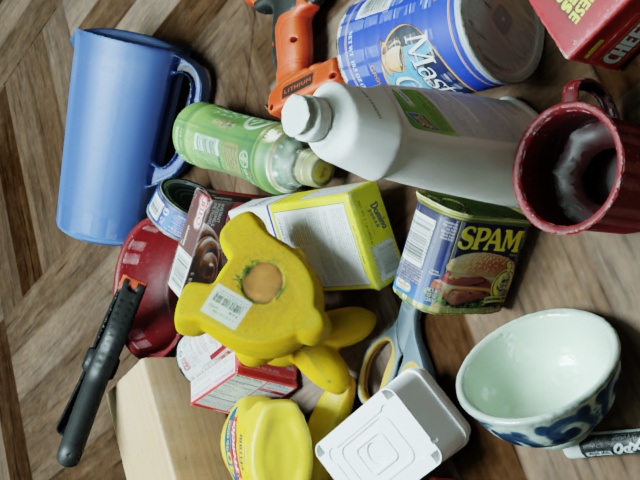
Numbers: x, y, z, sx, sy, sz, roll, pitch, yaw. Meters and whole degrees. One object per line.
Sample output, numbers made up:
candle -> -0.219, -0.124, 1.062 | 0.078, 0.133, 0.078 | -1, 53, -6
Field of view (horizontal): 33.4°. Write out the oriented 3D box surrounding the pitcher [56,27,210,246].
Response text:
pitcher -> -0.227, -0.118, 1.239 | 0.149, 0.144, 0.243 | -142, 61, -63

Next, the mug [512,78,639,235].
mug -> 0.198, -0.058, 0.762 | 0.093, 0.081, 0.117 | -20, 71, 47

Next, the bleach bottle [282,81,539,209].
bleach bottle -> 0.074, -0.077, 0.779 | 0.103, 0.250, 0.068 | 51, 123, 39

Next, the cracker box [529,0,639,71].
cracker box -> 0.206, -0.258, 0.784 | 0.164, 0.071, 0.214 | -48, 54, 36

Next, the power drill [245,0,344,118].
power drill -> -0.002, -0.222, 1.035 | 0.185, 0.057, 0.187 | -24, 66, 44

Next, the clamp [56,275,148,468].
clamp -> -0.239, 0.141, 1.156 | 0.210, 0.036, 0.165 | -66, 14, 3

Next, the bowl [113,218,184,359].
bowl -> -0.169, 0.056, 1.195 | 0.162, 0.055, 0.162 | -8, 80, 49

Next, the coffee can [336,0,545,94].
coffee can -> 0.097, -0.165, 0.875 | 0.141, 0.102, 0.103 | -7, 81, 49

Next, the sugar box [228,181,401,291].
sugar box -> -0.006, 0.001, 1.001 | 0.177, 0.048, 0.093 | -4, 108, 51

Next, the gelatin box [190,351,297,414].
gelatin box -> -0.076, 0.143, 1.062 | 0.089, 0.073, 0.030 | -39, 44, 40

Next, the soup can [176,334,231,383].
soup can -> -0.095, 0.105, 1.095 | 0.102, 0.068, 0.068 | -39, 58, 40

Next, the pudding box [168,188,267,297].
pudding box -> -0.098, 0.006, 1.093 | 0.039, 0.089, 0.113 | 41, 117, 45

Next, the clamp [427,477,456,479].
clamp -> 0.081, 0.283, 0.893 | 0.120, 0.039, 0.172 | 42, 117, 42

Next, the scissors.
scissors -> 0.089, 0.072, 0.924 | 0.096, 0.016, 0.202 | 45, 120, 40

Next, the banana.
banana -> 0.005, 0.222, 0.991 | 0.070, 0.037, 0.198 | -1, 84, 44

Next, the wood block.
wood block -> -0.145, 0.235, 1.123 | 0.091, 0.090, 0.206 | -43, 56, 38

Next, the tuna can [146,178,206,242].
tuna can -> -0.141, -0.031, 1.150 | 0.086, 0.085, 0.034 | 51, 122, 39

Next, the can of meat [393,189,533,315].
can of meat -> 0.112, 0.011, 0.841 | 0.058, 0.101, 0.084 | 34, 113, 48

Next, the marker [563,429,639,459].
marker -> 0.226, 0.142, 0.755 | 0.121, 0.020, 0.020 | -18, 73, 47

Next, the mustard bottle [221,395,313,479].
mustard bottle -> -0.057, 0.197, 1.016 | 0.192, 0.058, 0.096 | 160, 107, -74
